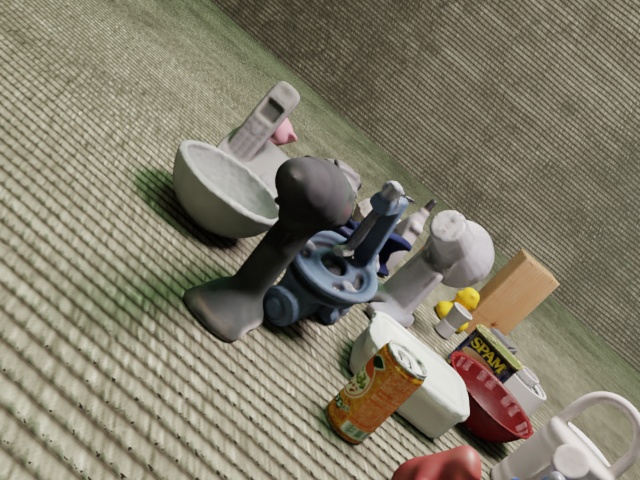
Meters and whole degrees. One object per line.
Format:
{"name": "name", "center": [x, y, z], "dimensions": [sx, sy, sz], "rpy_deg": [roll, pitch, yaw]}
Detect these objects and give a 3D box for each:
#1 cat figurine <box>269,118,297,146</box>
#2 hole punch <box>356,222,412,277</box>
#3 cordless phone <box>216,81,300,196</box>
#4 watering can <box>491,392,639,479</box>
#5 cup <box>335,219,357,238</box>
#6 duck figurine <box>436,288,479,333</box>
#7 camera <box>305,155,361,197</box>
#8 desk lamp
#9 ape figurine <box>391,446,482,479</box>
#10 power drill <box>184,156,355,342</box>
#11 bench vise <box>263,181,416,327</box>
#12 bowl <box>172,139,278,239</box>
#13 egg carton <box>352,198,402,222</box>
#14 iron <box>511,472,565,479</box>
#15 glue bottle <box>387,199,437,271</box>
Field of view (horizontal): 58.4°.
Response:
{"name": "cat figurine", "center": [-0.106, -0.233, 1.202], "dimensions": [0.067, 0.117, 0.127], "rpy_deg": [22, 25, -47]}
{"name": "hole punch", "center": [0.109, 0.002, 1.123], "dimensions": [0.109, 0.091, 0.101], "rpy_deg": [24, 23, -43]}
{"name": "cordless phone", "center": [-0.077, -0.160, 0.966], "dimensions": [0.147, 0.185, 0.094], "rpy_deg": [40, 17, -4]}
{"name": "watering can", "center": [0.317, 0.274, 0.715], "dimensions": [0.101, 0.194, 0.173], "rpy_deg": [43, 17, 8]}
{"name": "cup", "center": [0.008, 0.003, 0.896], "dimensions": [0.092, 0.095, 0.117], "rpy_deg": [20, 27, -50]}
{"name": "duck figurine", "center": [0.295, 0.139, 1.195], "dimensions": [0.077, 0.086, 0.105], "rpy_deg": [41, 17, 2]}
{"name": "camera", "center": [0.013, -0.141, 1.258], "dimensions": [0.137, 0.100, 0.143], "rpy_deg": [32, 19, -27]}
{"name": "desk lamp", "center": [0.184, 0.045, 0.967], "dimensions": [0.117, 0.213, 0.204], "rpy_deg": [49, 19, 27]}
{"name": "ape figurine", "center": [0.118, 0.236, 0.554], "dimensions": [0.078, 0.092, 0.076], "rpy_deg": [28, 21, -37]}
{"name": "power drill", "center": [-0.043, 0.003, 0.589], "dimensions": [0.075, 0.208, 0.230], "rpy_deg": [43, 17, 7]}
{"name": "bench vise", "center": [0.036, 0.010, 0.723], "dimensions": [0.121, 0.219, 0.208], "rpy_deg": [41, 17, 2]}
{"name": "bowl", "center": [-0.134, -0.055, 0.766], "dimensions": [0.168, 0.074, 0.167], "rpy_deg": [37, 17, -13]}
{"name": "egg carton", "center": [0.142, -0.029, 1.314], "dimensions": [0.151, 0.069, 0.107], "rpy_deg": [36, 17, -15]}
{"name": "iron", "center": [0.247, 0.316, 0.547], "dimensions": [0.119, 0.141, 0.257], "rpy_deg": [25, 23, -42]}
{"name": "glue bottle", "center": [0.182, -0.018, 1.192], "dimensions": [0.037, 0.173, 0.078], "rpy_deg": [33, 18, -25]}
